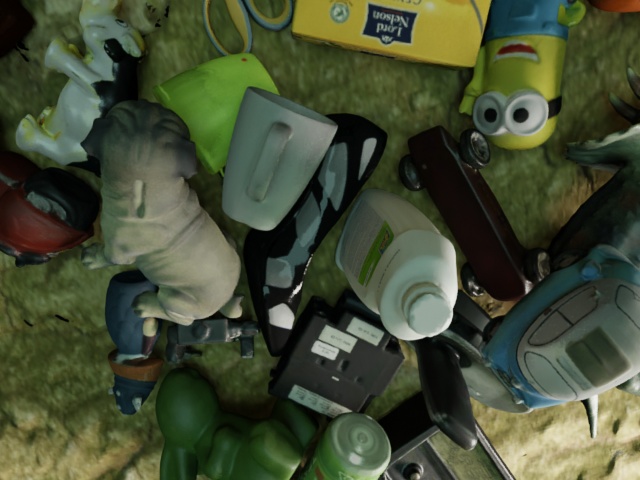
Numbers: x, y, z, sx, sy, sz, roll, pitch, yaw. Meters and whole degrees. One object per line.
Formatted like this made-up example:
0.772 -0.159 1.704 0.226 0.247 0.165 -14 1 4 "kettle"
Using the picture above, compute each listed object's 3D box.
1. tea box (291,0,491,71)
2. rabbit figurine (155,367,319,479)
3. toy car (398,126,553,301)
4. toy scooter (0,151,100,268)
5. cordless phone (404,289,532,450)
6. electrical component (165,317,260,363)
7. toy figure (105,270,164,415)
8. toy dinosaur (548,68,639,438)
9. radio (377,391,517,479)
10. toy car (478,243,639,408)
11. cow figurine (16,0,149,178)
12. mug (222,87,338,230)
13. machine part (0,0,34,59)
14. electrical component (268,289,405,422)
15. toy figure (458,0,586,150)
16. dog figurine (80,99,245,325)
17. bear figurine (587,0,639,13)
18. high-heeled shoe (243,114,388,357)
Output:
0.063 -0.219 0.490 0.170 0.068 0.098 8 104 -5 "tea box"
-0.109 0.215 0.591 0.170 0.121 0.159 36 109 8 "rabbit figurine"
0.156 -0.025 0.539 0.089 0.053 0.202 -19 108 49 "toy car"
-0.317 -0.035 0.521 0.184 0.075 0.135 39 100 -8 "toy scooter"
0.152 0.146 0.525 0.146 0.184 0.088 41 111 -11 "cordless phone"
-0.114 0.106 0.571 0.102 0.078 0.045 -3 82 -6 "electrical component"
-0.195 0.111 0.570 0.058 0.064 0.154 -4 106 -25 "toy figure"
0.296 0.025 0.541 0.192 0.131 0.404 27 114 16 "toy dinosaur"
0.156 0.289 0.621 0.131 0.073 0.229 -33 103 6 "radio"
0.221 0.081 0.457 0.162 0.103 0.109 -37 89 6 "toy car"
-0.203 -0.144 0.500 0.098 0.068 0.167 27 106 -14 "cow figurine"
-0.040 -0.060 0.444 0.081 0.110 0.107 19 110 -11 "mug"
-0.376 -0.231 0.463 0.201 0.087 0.201 -37 102 9 "machine part"
0.023 0.125 0.583 0.115 0.058 0.134 29 102 -11 "electrical component"
0.193 -0.175 0.499 0.089 0.082 0.180 -2 99 -32 "toy figure"
-0.118 -0.012 0.460 0.172 0.190 0.121 28 58 -10 "dog figurine"
0.339 -0.242 0.468 0.196 0.120 0.131 8 101 -6 "bear figurine"
-0.001 -0.002 0.549 0.145 0.086 0.248 -9 114 -17 "high-heeled shoe"
